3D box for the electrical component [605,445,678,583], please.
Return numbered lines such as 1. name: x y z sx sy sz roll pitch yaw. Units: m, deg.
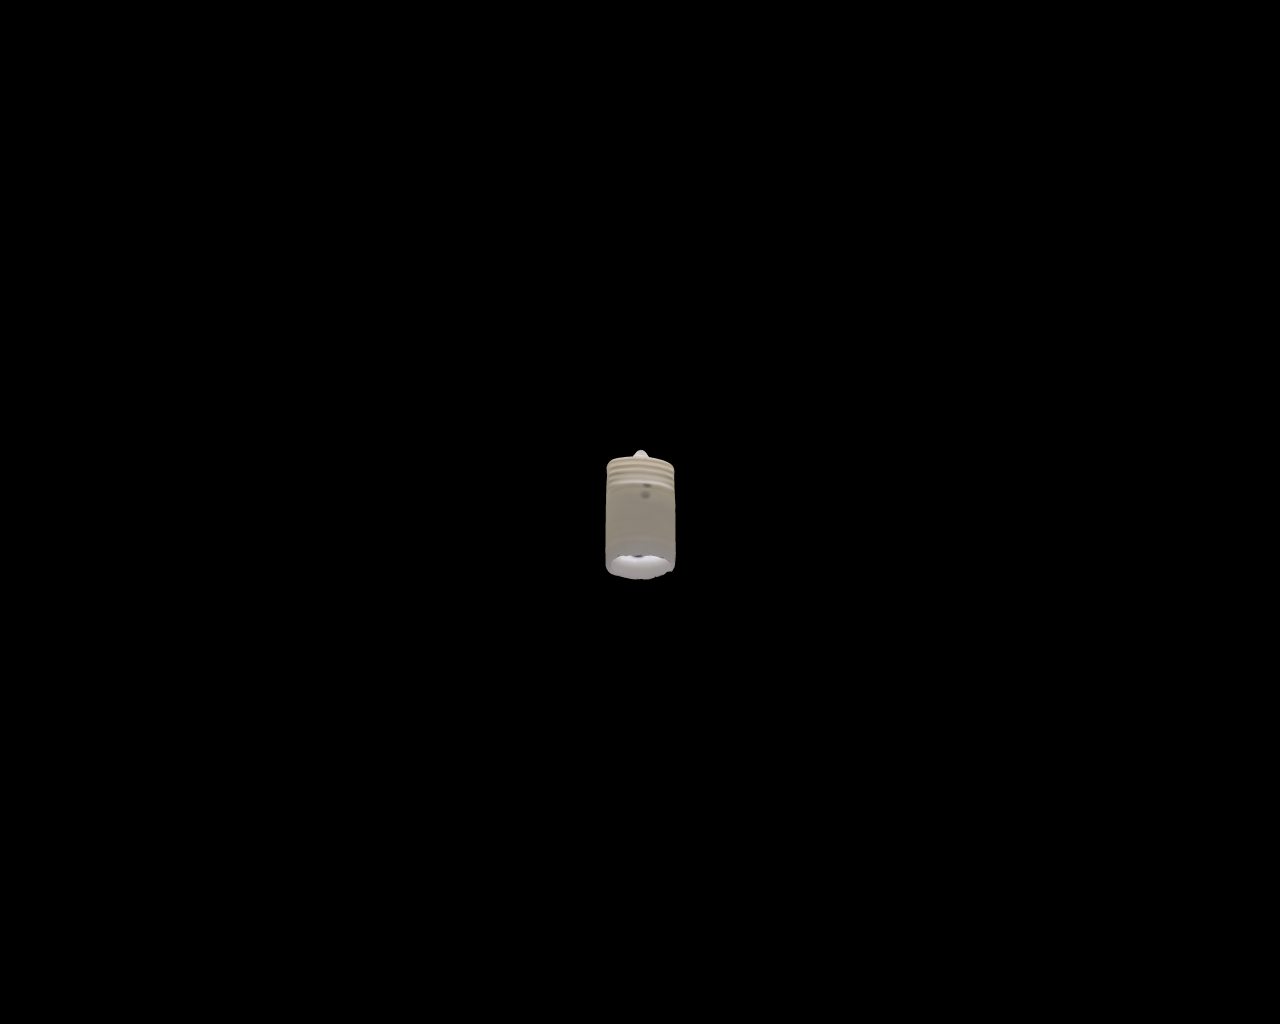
1. electrical component: 0.001 -0.003 0.650 0.043 0.081 0.043 0 -24 0
